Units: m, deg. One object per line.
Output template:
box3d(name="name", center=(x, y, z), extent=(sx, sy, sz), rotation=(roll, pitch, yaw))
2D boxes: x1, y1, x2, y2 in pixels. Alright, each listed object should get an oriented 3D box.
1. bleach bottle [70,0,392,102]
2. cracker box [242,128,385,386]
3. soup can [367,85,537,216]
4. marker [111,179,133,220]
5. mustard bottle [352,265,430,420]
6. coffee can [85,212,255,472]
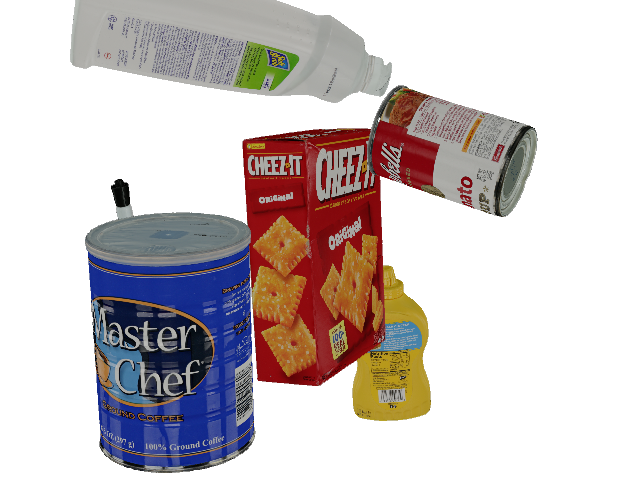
box3d(name="bleach bottle", center=(-0.068, -0.156, 0.856), extent=(0.250, 0.068, 0.103), rotation=(14, -29, -9))
box3d(name="cracker box", center=(0.001, 0.008, 0.977), extent=(0.072, 0.214, 0.164), rotation=(2, 10, 25))
box3d(name="soup can", center=(0.093, -0.063, 0.755), extent=(0.102, 0.068, 0.068), rotation=(21, 9, 23))
box3d(name="marker", center=(-0.209, -0.009, 1.164), extent=(0.020, 0.121, 0.020), rotation=(-6, 22, 2))
box3d(name="mustard bottle", center=(0.083, 0.122, 1.296), extent=(0.096, 0.192, 0.058), rotation=(-3, 20, 3))
box3d(name="coffee can", center=(-0.094, 0.062, 0.683), extent=(0.103, 0.140, 0.103), rotation=(-1, 15, 0))
